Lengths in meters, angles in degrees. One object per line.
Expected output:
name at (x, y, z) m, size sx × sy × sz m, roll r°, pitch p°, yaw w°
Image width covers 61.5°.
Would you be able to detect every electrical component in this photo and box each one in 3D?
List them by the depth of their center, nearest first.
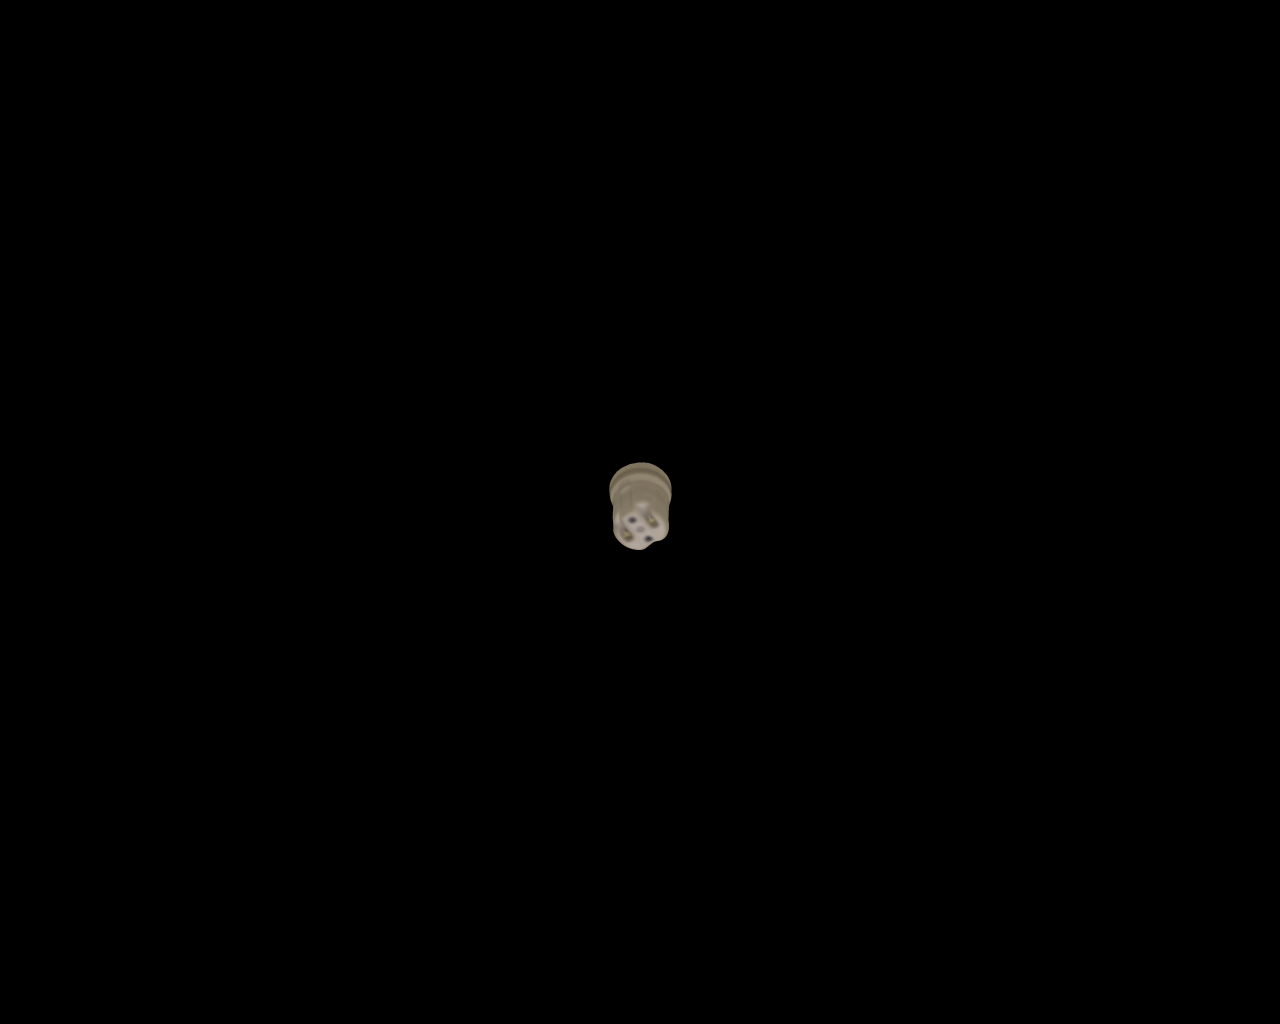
electrical component at (0.001, -0.003, 0.650) m, size 0.040 × 0.040 × 0.046 m, roll 0°, pitch 38°, yaw 0°
